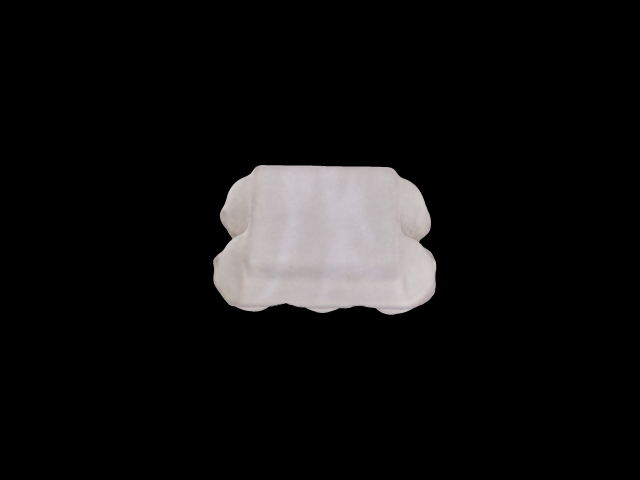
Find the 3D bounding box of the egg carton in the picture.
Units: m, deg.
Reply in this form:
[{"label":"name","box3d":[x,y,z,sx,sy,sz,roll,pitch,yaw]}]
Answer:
[{"label":"egg carton","box3d":[0.004,0.001,0.400,0.150,0.069,0.107,0,58,0]}]
